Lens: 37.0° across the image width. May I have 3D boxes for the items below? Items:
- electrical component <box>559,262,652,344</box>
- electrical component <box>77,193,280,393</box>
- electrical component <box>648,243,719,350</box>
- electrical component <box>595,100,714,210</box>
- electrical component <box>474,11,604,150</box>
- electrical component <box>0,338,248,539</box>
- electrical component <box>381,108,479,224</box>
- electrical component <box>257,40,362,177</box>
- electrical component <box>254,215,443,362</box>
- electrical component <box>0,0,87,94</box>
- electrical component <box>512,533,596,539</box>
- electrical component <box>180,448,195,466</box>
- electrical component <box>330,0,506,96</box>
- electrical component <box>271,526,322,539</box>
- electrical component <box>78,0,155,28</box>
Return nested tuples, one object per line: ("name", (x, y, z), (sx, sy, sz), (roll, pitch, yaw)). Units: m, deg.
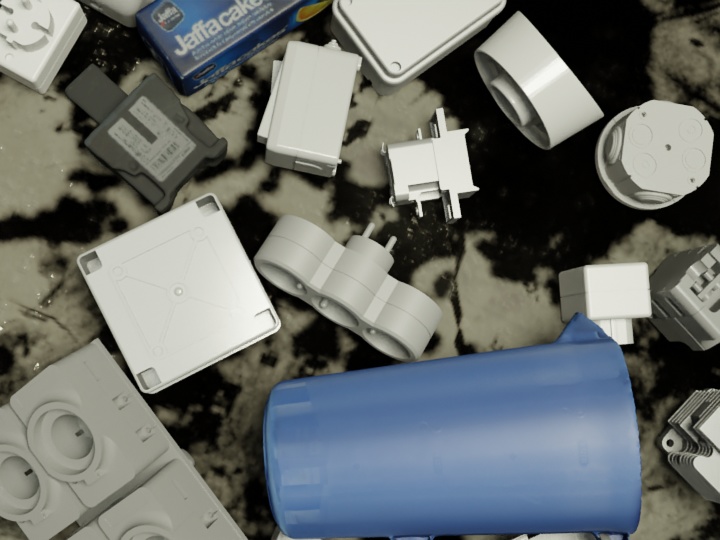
("electrical component", (0.180, 0.036, 0.788), (0.047, 0.066, 0.076), (-3, 86, -6))
("electrical component", (-0.127, 0.017, 0.761), (0.109, 0.056, 0.108), (-27, 89, -7))
("electrical component", (0.245, 0.021, 0.784), (0.050, 0.089, 0.055), (-43, 91, -7))
("electrical component", (0.222, -0.087, 0.809), (0.080, 0.051, 0.080), (0, 86, -6))
("electrical component", (0.131, -0.138, 0.783), (0.064, 0.099, 0.099), (-37, 90, -1))
("electrical component", (-0.170, 0.156, 0.721), (0.105, 0.060, 0.186), (-37, 90, 23))
("electrical component", (0.050, -0.074, 0.795), (0.064, 0.042, 0.081), (-9, 86, -5))
("electrical component", (-0.037, -0.122, 0.779), (0.061, 0.062, 0.096), (12, 84, -5))
("electrical component", (0.000, 0.000, 0.779), (0.138, 0.052, 0.073), (32, 70, -3))
("electrical component", (-0.233, -0.170, 0.754), (0.047, 0.077, 0.065), (29, 83, -3))
("electrical component", (0.123, 0.222, 0.765), (0.121, 0.078, 0.063), (-22, 71, -7))
("electrical component", (-0.150, 0.133, 0.761), (0.061, 0.035, 0.035), (31, 83, 0))
("electrical component", (0.042, -0.192, 0.795), (0.113, 0.057, 0.078), (-37, 90, -8))
("electrical component", (-0.020, 0.238, 0.751), (0.121, 0.078, 0.063), (32, 105, -3))
("electrical component", (-0.161, -0.228, 0.778), (0.059, 0.054, 0.095), (29, 83, -3))
